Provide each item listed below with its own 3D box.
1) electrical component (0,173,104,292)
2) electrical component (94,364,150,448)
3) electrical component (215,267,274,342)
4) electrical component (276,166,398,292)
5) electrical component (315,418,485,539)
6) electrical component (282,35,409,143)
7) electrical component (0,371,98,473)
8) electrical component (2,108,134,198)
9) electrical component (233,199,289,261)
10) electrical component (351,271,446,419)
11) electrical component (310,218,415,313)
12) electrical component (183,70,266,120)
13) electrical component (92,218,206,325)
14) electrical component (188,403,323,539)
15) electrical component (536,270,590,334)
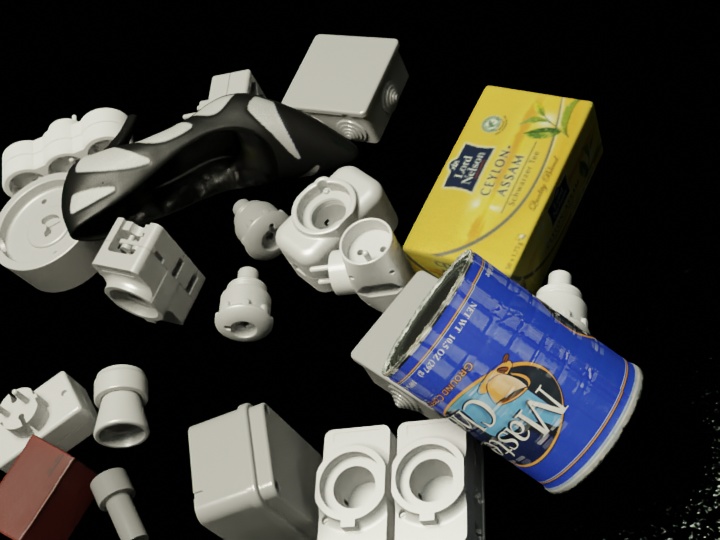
[{"bbox_3d":[-0.279,-0.030,1.002,0.108,0.060,0.108,-11,55,16],"label":"electrical component"},{"bbox_3d":[-0.196,0.112,0.883,0.045,0.045,0.055,-18,53,10],"label":"electrical component"},{"bbox_3d":[-0.096,0.026,0.901,0.048,0.048,0.062,-13,47,14],"label":"electrical component"},{"bbox_3d":[-0.021,-0.037,0.902,0.095,0.059,0.054,-45,53,-11],"label":"electrical component"},{"bbox_3d":[0.027,0.197,0.724,0.105,0.060,0.186,-9,55,17],"label":"electrical component"},{"bbox_3d":[-0.011,-0.166,0.991,0.100,0.048,0.099,10,62,28],"label":"electrical component"},{"bbox_3d":[-0.272,0.122,0.888,0.083,0.075,0.047,-36,52,-3],"label":"electrical component"},{"bbox_3d":[-0.293,-0.126,1.078,0.138,0.052,0.073,-21,52,8],"label":"electrical component"},{"bbox_3d":[-0.090,-0.041,0.944,0.048,0.048,0.062,-40,45,-7],"label":"electrical component"},{"bbox_3d":[0.057,0.062,0.810,0.100,0.048,0.099,30,73,35],"label":"electrical component"},{"bbox_3d":[0.000,0.000,0.857,0.079,0.077,0.043,-8,56,18],"label":"electrical component"},{"bbox_3d":[-0.128,-0.144,1.014,0.077,0.065,0.047,-8,56,18],"label":"electrical component"},{"bbox_3d":[-0.181,0.006,0.919,0.050,0.089,0.055,10,62,28],"label":"electrical component"},{"bbox_3d":[-0.067,0.152,0.760,0.057,0.113,0.078,-21,52,12],"label":"electrical component"},{"bbox_3d":[0.148,0.029,0.799,0.048,0.048,0.062,-5,50,20],"label":"electrical component"}]
